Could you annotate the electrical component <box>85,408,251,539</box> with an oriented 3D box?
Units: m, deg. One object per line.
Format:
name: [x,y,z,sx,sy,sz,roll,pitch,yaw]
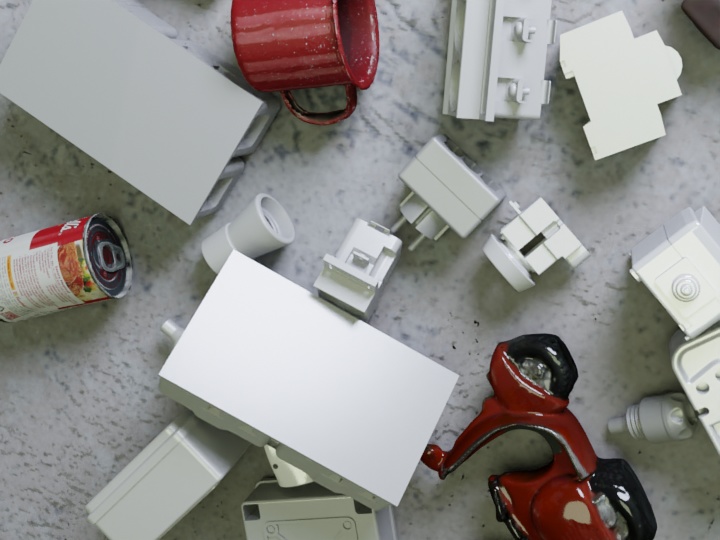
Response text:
electrical component: [-0.141,0.153,0.827,0.056,0.108,0.109,46,107,0]

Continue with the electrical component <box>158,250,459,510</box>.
electrical component: [-0.039,0.083,0.779,0.186,0.060,0.105,29,67,-2]

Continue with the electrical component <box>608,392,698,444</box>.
electrical component: [0.209,0.108,0.774,0.061,0.035,0.035,-16,96,36]

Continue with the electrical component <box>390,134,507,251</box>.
electrical component: [0.055,-0.048,0.776,0.066,0.047,0.076,44,107,3]

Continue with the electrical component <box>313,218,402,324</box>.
electrical component: [0.000,0.000,0.785,0.042,0.081,0.063,27,77,7]

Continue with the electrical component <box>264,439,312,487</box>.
electrical component: [-0.034,0.119,0.829,0.079,0.043,0.077,-15,93,6]

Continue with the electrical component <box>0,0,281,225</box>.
electrical component: [-0.166,-0.132,0.807,0.186,0.060,0.105,35,106,5]

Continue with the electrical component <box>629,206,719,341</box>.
electrical component: [0.223,-0.001,0.718,0.061,0.096,0.061,-40,89,17]

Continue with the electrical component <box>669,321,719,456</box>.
electrical component: [0.256,0.080,0.743,0.054,0.059,0.095,-28,92,17]

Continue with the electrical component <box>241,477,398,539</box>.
electrical component: [-0.027,0.218,0.838,0.109,0.056,0.108,-7,98,15]

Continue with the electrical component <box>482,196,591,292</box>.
electrical component: [0.121,-0.018,0.767,0.055,0.048,0.066,-41,89,9]

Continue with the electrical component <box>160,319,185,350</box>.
electrical component: [-0.131,0.062,0.847,0.061,0.035,0.035,38,106,7]

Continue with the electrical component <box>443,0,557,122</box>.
electrical component: [0.097,-0.164,0.735,0.063,0.078,0.121,2,101,-9]

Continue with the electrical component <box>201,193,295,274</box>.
electrical component: [-0.088,-0.023,0.819,0.065,0.044,0.044,-32,91,22]
